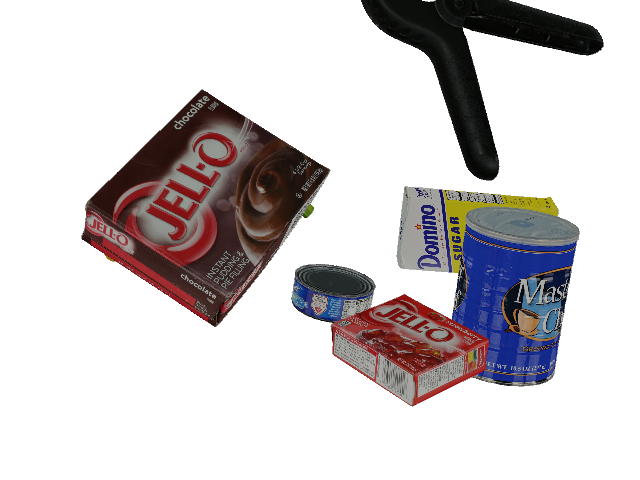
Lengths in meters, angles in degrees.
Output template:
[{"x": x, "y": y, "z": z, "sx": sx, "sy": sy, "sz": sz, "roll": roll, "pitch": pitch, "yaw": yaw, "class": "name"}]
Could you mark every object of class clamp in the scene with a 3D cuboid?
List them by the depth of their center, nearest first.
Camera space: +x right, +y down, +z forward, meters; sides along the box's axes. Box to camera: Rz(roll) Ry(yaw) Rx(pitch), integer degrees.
[{"x": 0.091, "y": -0.152, "z": 0.764, "sx": 0.210, "sy": 0.164, "sz": 0.036, "roll": 37, "pitch": -27, "yaw": -5, "class": "clamp"}]

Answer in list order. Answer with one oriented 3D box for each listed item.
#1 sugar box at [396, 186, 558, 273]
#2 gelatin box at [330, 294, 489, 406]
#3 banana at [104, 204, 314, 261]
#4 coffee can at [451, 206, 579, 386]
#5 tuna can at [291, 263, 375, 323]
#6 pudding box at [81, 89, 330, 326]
[{"x": 0.181, "y": -0.008, "z": 1.247, "sx": 0.176, "sy": 0.093, "sz": 0.048, "roll": 3, "pitch": 22, "yaw": -2, "class": "sugar box"}, {"x": 0.062, "y": 0.075, "z": 0.759, "sx": 0.073, "sy": 0.030, "sz": 0.089, "roll": -19, "pitch": 32, "yaw": -34, "class": "gelatin box"}, {"x": -0.105, "y": -0.026, "z": 0.836, "sx": 0.198, "sy": 0.069, "sz": 0.037, "roll": -11, "pitch": 25, "yaw": 28, "class": "banana"}, {"x": 0.176, "y": 0.049, "z": 0.986, "sx": 0.103, "sy": 0.140, "sz": 0.103, "roll": 5, "pitch": 17, "yaw": -2, "class": "coffee can"}, {"x": 0.013, "y": 0.056, "z": 1.123, "sx": 0.086, "sy": 0.034, "sz": 0.086, "roll": 9, "pitch": 18, "yaw": -3, "class": "tuna can"}, {"x": -0.062, "y": -0.020, "z": 0.585, "sx": 0.090, "sy": 0.113, "sz": 0.039, "roll": 33, "pitch": -40, "yaw": 5, "class": "pudding box"}]
